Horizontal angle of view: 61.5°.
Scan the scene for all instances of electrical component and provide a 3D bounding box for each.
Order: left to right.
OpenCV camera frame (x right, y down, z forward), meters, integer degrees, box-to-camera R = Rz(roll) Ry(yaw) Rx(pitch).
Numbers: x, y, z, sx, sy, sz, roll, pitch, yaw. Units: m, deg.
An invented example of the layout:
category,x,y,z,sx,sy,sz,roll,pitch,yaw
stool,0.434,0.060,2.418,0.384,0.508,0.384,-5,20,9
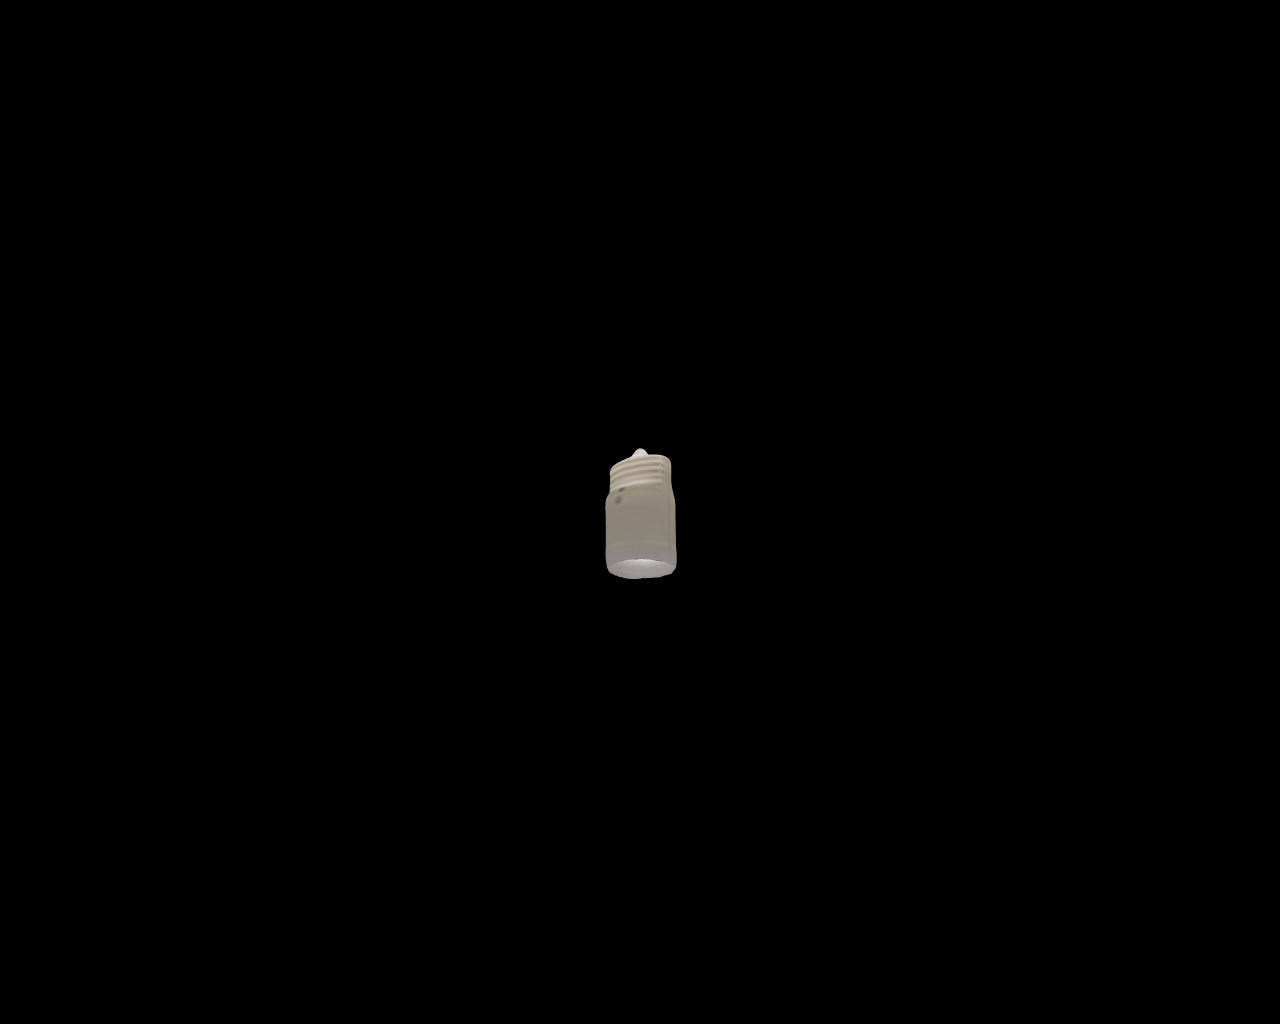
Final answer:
category,x,y,z,sx,sy,sz,roll,pitch,yaw
electrical component,0.001,-0.003,0.650,0.043,0.081,0.043,0,-20,0
